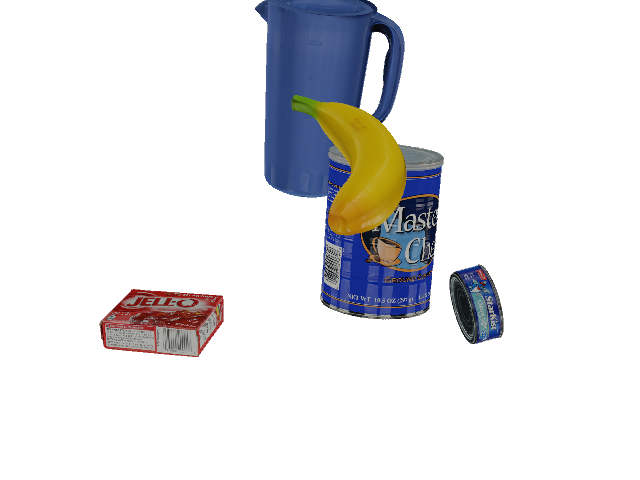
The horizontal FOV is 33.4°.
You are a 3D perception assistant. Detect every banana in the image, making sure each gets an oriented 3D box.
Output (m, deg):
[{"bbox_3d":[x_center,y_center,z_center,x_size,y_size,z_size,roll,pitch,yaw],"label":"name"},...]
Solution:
[{"bbox_3d":[0.025,-0.051,0.733,0.069,0.037,0.198,-4,28,-8],"label":"banana"}]

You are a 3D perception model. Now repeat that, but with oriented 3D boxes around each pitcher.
[{"bbox_3d":[0.002,-0.179,1.319,0.144,0.243,0.149,-9,28,-28],"label":"pitcher"}]

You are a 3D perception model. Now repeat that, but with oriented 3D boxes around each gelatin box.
[{"bbox_3d":[-0.137,0.070,0.932,0.089,0.030,0.073,4,20,12],"label":"gelatin box"}]

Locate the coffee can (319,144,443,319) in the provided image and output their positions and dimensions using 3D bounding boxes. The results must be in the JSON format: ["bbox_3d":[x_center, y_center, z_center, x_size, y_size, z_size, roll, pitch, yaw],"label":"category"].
[{"bbox_3d":[0.054,-0.011,0.966,0.103,0.140,0.103,3,14,-1],"label":"coffee can"}]

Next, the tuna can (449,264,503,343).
[{"bbox_3d":[0.174,0.072,1.202,0.033,0.086,0.086,-14,2,-7],"label":"tuna can"}]
